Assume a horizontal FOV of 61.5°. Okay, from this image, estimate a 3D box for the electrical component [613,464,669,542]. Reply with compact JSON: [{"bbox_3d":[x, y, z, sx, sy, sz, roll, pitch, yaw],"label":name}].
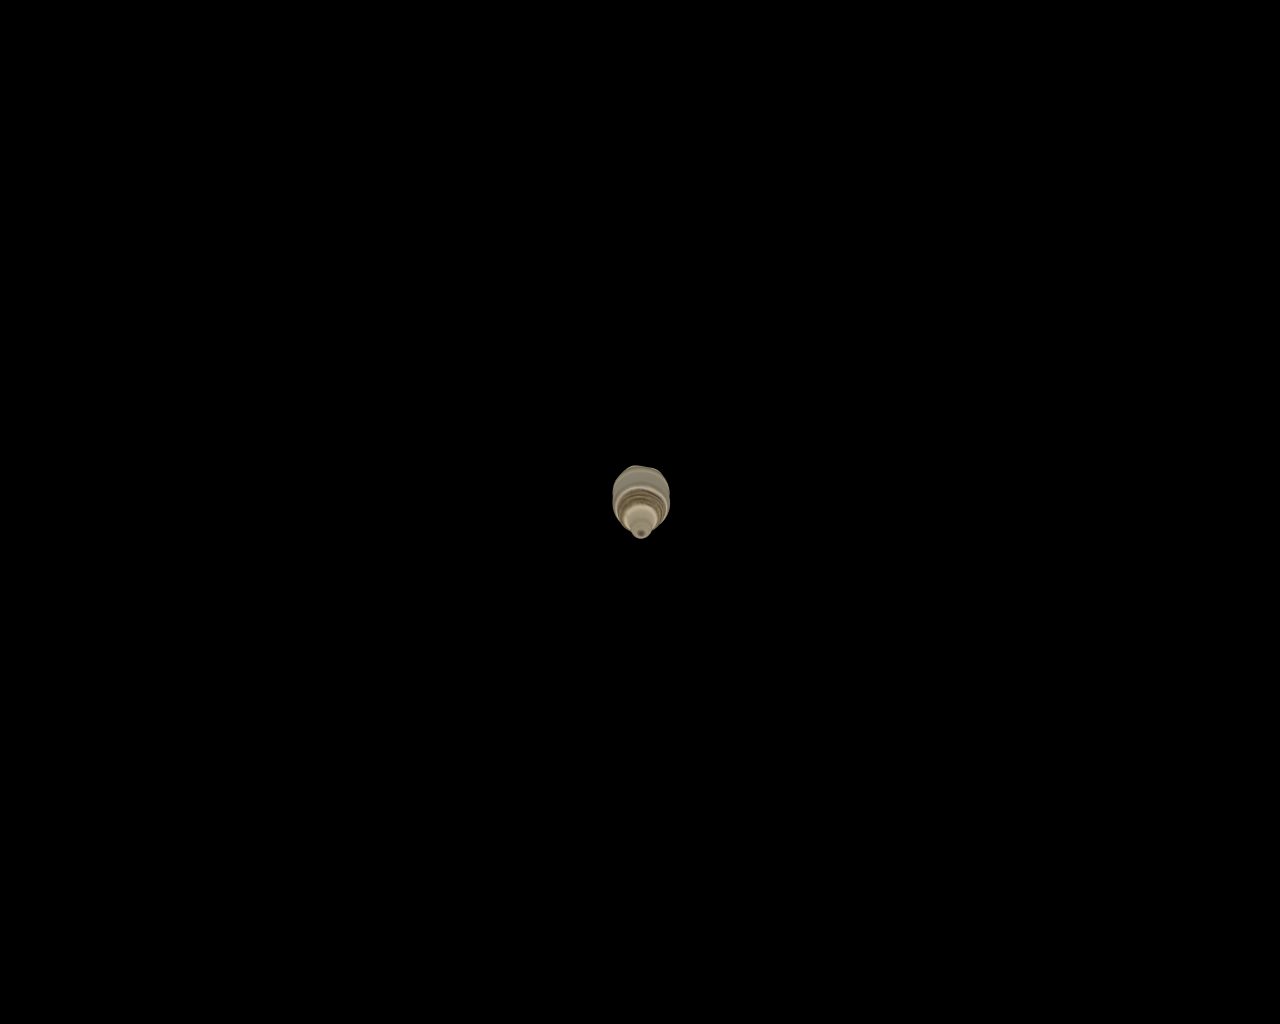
[{"bbox_3d":[0.001,-0.003,0.650,0.035,0.035,0.061,0,30,0],"label":"electrical component"}]
